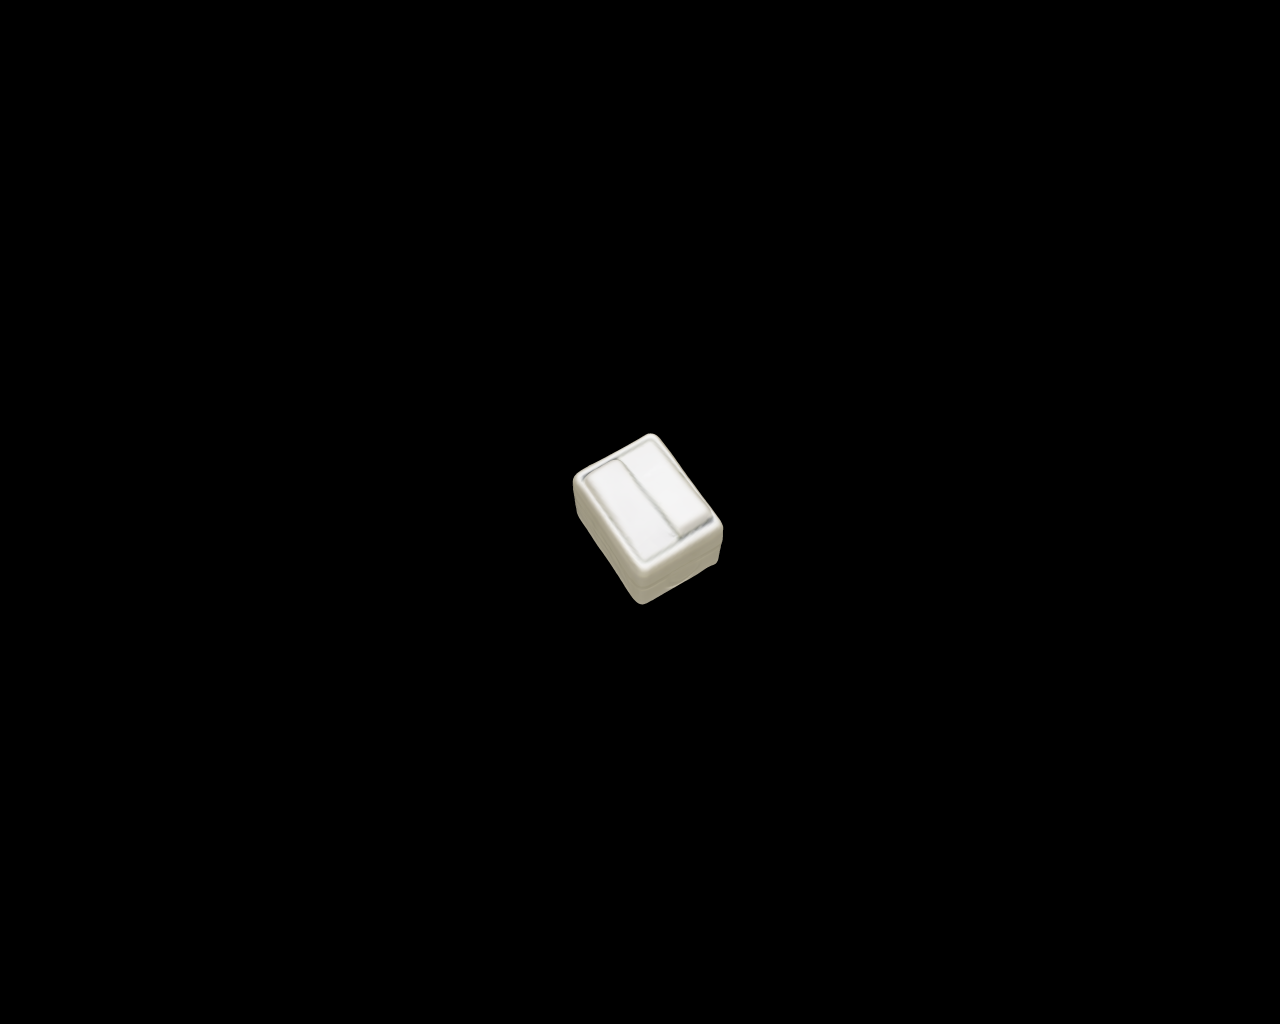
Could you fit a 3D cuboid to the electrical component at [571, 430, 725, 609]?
[{"bbox_3d":[0.001,-0.003,0.650,0.062,0.096,0.061,-29,-24,-14],"label":"electrical component"}]
